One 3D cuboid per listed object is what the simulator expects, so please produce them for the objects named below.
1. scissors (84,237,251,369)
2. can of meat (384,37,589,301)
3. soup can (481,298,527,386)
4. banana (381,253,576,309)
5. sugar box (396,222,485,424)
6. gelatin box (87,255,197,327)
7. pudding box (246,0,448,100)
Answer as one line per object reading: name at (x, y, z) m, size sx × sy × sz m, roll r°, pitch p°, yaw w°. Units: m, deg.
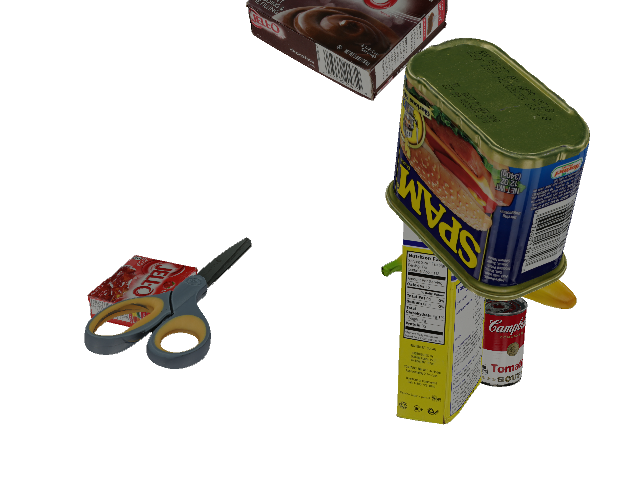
scissors at (-0.086, 0.046, 0.803) m, size 0.096 × 0.016 × 0.201 m, roll 24°, pitch 32°, yaw 31°
can of meat at (0.078, -0.036, 0.512) m, size 0.057 × 0.084 × 0.102 m, roll -20°, pitch 47°, yaw -23°
soup can at (0.224, 0.125, 1.349) m, size 0.068 × 0.102 × 0.068 m, roll 0°, pitch 20°, yaw 0°
banana at (0.165, 0.036, 1.106) m, size 0.198 × 0.037 × 0.069 m, roll 8°, pitch 39°, yaw 11°
sugar box at (0.090, 0.035, 0.777) m, size 0.048 × 0.176 × 0.093 m, roll 5°, pitch 17°, yaw 23°
gelatin box at (-0.172, 0.050, 1.044) m, size 0.073 × 0.030 × 0.089 m, roll 11°, pitch 31°, yaw 22°
pudding box at (0.019, -0.159, 0.749) m, size 0.114 × 0.090 × 0.039 m, roll 34°, pitch -23°, yaw 21°
